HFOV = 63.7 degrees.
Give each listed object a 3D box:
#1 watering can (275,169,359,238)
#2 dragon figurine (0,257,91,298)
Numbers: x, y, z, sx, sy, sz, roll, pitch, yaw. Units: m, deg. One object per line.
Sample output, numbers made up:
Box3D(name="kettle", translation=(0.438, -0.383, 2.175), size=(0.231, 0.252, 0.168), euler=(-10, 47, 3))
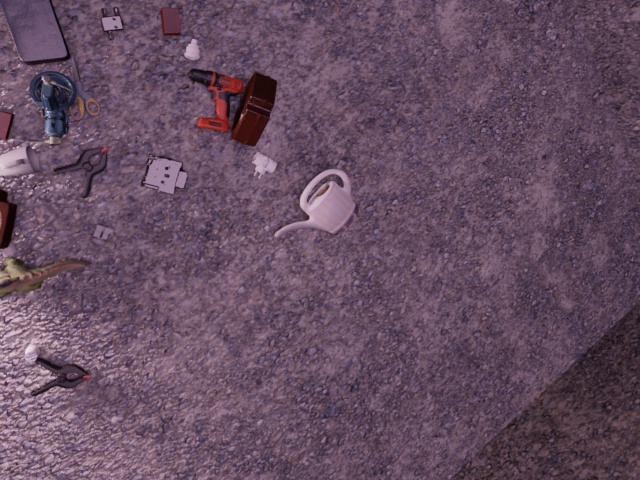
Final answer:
Box3D(name="watering can", translation=(0.006, -0.095, 1.888), size=(0.222, 0.104, 0.350), euler=(42, 80, -23))
Box3D(name="dragon figurine", translation=(-0.887, 0.118, 1.475), size=(0.412, 0.243, 0.121), euler=(-14, 100, -18))
